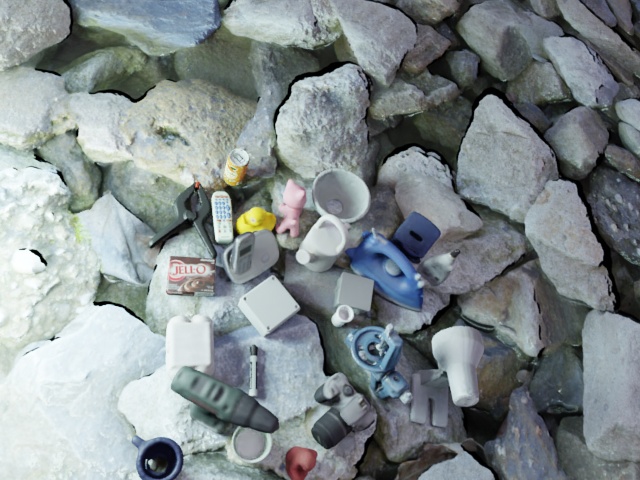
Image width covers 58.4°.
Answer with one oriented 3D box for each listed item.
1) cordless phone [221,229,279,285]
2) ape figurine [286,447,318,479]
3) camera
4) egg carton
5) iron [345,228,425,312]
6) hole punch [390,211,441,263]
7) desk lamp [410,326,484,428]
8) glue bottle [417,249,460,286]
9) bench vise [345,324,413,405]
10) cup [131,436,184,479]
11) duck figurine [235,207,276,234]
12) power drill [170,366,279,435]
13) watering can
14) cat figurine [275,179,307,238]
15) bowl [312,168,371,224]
[{"bbox_3d":[-0.158,0.019,1.372,0.148,0.185,0.094,-34,80,-28],"label":"cordless phone"},{"bbox_3d":[-0.035,0.487,1.253,0.078,0.092,0.076,-24,75,-26],"label":"ape figurine"},{"bbox_3d":[0.039,0.399,1.314,0.137,0.100,0.143,-36,81,-28],"label":"camera"},{"bbox_3d":[-0.293,0.243,1.291,0.107,0.069,0.150,0,66,-18],"label":"egg carton"},{"bbox_3d":[0.197,0.075,1.491,0.258,0.141,0.119,42,61,4],"label":"iron"},{"bbox_3d":[0.264,-0.007,1.581,0.108,0.091,0.101,38,60,1],"label":"hole punch"},{"bbox_3d":[0.310,0.330,1.372,0.118,0.213,0.203,12,63,-13],"label":"desk lamp"},{"bbox_3d":[0.327,0.063,1.522,0.078,0.173,0.037,41,61,3],"label":"glue bottle"},{"bbox_3d":[0.166,0.276,1.344,0.207,0.219,0.122,40,61,2],"label":"bench vise"},{"bbox_3d":[-0.338,0.446,1.168,0.118,0.095,0.092,39,60,2],"label":"cup"},{"bbox_3d":[-0.159,-0.054,1.462,0.105,0.086,0.077,-11,70,-23],"label":"duck figurine"},{"bbox_3d":[-0.204,0.347,1.194,0.230,0.208,0.076,29,61,-4],"label":"power drill"},{"bbox_3d":[0.015,0.007,1.431,0.101,0.194,0.173,31,61,-3],"label":"watering can"},{"bbox_3d":[-0.068,-0.087,1.490,0.067,0.117,0.128,10,64,-14],"label":"cat figurine"},{"bbox_3d":[0.049,-0.108,1.564,0.168,0.074,0.167,7,64,-15],"label":"bowl"}]
